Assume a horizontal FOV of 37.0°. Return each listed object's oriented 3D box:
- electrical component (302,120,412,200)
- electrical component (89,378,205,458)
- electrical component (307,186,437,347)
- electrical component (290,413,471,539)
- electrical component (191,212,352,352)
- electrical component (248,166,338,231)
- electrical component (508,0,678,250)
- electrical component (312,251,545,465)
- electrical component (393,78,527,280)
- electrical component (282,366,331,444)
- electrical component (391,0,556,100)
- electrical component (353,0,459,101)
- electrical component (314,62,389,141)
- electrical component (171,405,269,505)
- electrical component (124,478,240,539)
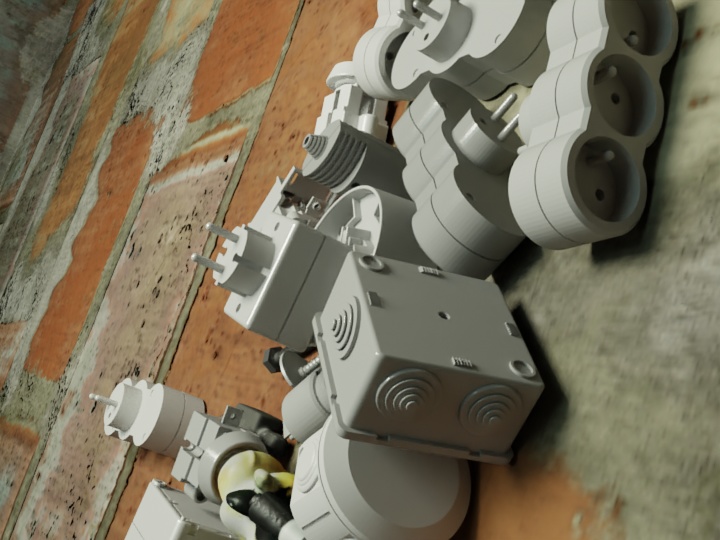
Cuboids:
[{"bbox_3d":[0.000,-0.064,0.678,0.043,0.081,0.043,-44,33,38],"label":"electrical component"},{"bbox_3d":[-0.187,0.116,0.889,0.138,0.074,0.052,-5,64,62],"label":"electrical component"},{"bbox_3d":[0.000,0.000,0.635,0.099,0.064,0.099,-32,53,56],"label":"electrical component"},{"bbox_3d":[0.009,0.102,0.519,0.051,0.080,0.080,-44,33,49],"label":"electrical component"},{"bbox_3d":[-0.057,-0.001,0.605,0.065,0.077,0.047,-65,25,-1],"label":"electrical component"},{"bbox_3d":[-0.049,-0.029,0.789,0.081,0.042,0.063,-57,27,20],"label":"electrical component"},{"bbox_3d":[0.103,-0.074,0.522,0.074,0.052,0.138,-17,53,58],"label":"electrical component"},{"bbox_3d":[0.031,0.039,0.510,0.099,0.100,0.048,-106,34,-54],"label":"electrical component"},{"bbox_3d":[0.064,-0.064,0.588,0.073,0.052,0.138,-50,30,30],"label":"electrical component"},{"bbox_3d":[-0.013,0.073,0.630,0.078,0.040,0.040,-43,33,38],"label":"electrical component"},{"bbox_3d":[0.057,-0.140,0.644,0.138,0.074,0.052,-7,62,61],"label":"electrical component"},{"bbox_3d":[0.036,-0.183,0.746,0.138,0.052,0.074,-66,25,-1],"label":"electrical component"},{"bbox_3d":[-0.004,-0.116,0.774,0.066,0.048,0.055,-10,67,61],"label":"electrical component"},{"bbox_3d":[-0.086,0.121,0.682,0.055,0.048,0.066,16,85,58],"label":"electrical component"},{"bbox_3d":[-0.114,0.183,0.704,0.096,0.062,0.061,18,83,65],"label":"electrical component"}]
